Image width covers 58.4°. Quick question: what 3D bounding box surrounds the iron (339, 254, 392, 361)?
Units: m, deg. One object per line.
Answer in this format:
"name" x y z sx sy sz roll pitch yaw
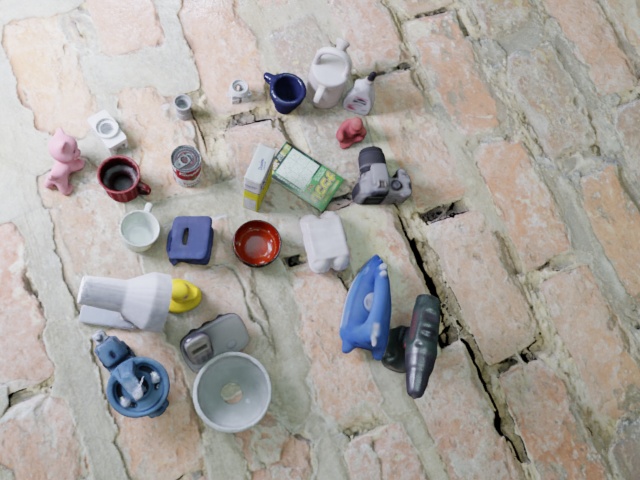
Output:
"iron" 0.125 0.139 1.319 0.119 0.141 0.258 13 72 -7

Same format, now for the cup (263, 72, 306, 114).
"cup" -0.097 -0.367 1.444 0.118 0.095 0.092 34 71 0

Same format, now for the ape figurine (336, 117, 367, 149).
"ape figurine" 0.084 -0.282 1.457 0.078 0.092 0.076 10 72 -8

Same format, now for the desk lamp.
"desk lamp" -0.403 0.127 1.178 0.203 0.213 0.118 8 73 -9

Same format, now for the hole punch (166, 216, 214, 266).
"hole punch" -0.295 0.001 1.301 0.101 0.091 0.109 7 73 -9

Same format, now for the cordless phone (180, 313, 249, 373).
"cordless phone" -0.222 0.209 1.206 0.148 0.185 0.094 -32 82 -18

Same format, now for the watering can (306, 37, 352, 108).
"watering can" 0.025 -0.427 1.433 0.101 0.194 0.173 3 74 -10

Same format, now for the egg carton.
"egg carton" 0.013 0.005 1.373 0.107 0.069 0.150 -11 77 -14

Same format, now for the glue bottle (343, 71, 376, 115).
"glue bottle" 0.111 -0.377 1.447 0.078 0.173 0.037 12 72 -7

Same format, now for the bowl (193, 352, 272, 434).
"bowl" -0.189 0.329 1.236 0.167 0.074 0.167 3 74 -10

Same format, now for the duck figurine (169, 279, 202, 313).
"duck figurine" -0.316 0.118 1.266 0.104 0.086 0.077 5 73 -10

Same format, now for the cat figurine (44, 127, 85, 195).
"cat figurine" -0.579 -0.181 1.282 0.067 0.117 0.128 17 72 -6

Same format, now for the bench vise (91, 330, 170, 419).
"bench vise" -0.392 0.272 1.135 0.207 0.219 0.121 33 71 0

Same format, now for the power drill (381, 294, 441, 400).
"power drill" 0.205 0.240 1.270 0.075 0.208 0.230 17 72 -6

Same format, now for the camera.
"camera" 0.153 -0.166 1.433 0.143 0.100 0.137 -2 75 -12
